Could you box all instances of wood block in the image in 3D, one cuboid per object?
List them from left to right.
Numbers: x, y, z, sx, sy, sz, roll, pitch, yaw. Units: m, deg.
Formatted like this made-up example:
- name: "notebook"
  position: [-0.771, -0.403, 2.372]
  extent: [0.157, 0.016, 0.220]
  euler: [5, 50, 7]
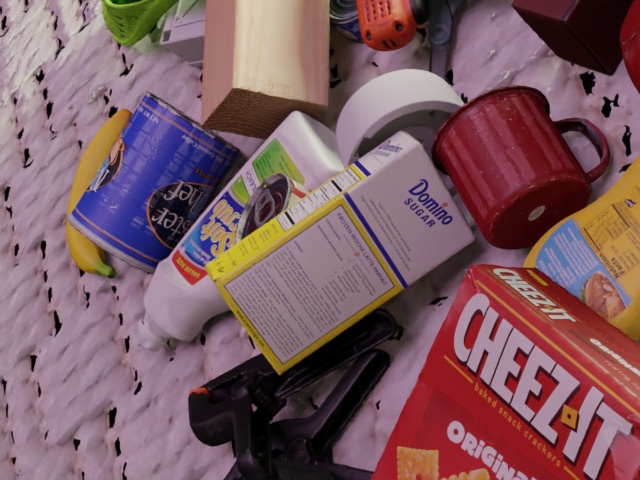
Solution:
- name: "wood block"
  position: [-0.047, -0.202, 0.951]
  extent: [0.091, 0.090, 0.206]
  euler: [143, 131, -61]

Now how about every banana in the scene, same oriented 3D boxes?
- name: "banana"
  position: [-0.229, -0.043, 1.105]
  extent: [0.070, 0.037, 0.198]
  euler: [-9, 64, 18]

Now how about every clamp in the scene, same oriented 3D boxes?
- name: "clamp"
  position: [-0.050, 0.125, 0.813]
  extent: [0.210, 0.036, 0.164]
  euler: [-21, 20, 50]
- name: "clamp"
  position: [0.000, 0.170, 0.796]
  extent: [0.172, 0.039, 0.120]
  euler: [-38, 44, 18]

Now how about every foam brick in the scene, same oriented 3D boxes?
- name: "foam brick"
  position: [0.187, -0.165, 0.769]
  extent: [0.051, 0.078, 0.053]
  euler: [32, 90, 46]

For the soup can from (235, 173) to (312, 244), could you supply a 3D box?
- name: "soup can"
  position: [-0.005, 0.001, 0.828]
  extent: [0.069, 0.102, 0.068]
  euler: [-41, 33, 34]

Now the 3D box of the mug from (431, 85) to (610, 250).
- name: "mug"
  position: [0.148, -0.051, 0.750]
  extent: [0.117, 0.093, 0.081]
  euler: [-17, 56, -9]

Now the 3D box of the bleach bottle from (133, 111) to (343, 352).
- name: "bleach bottle"
  position: [-0.071, 0.010, 0.921]
  extent: [0.251, 0.068, 0.103]
  euler: [-46, 48, 18]

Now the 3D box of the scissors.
- name: "scissors"
  position: [0.085, -0.181, 0.892]
  extent: [0.096, 0.016, 0.201]
  euler: [18, 82, 21]

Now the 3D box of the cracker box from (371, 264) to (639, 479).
- name: "cracker box"
  position: [0.117, 0.146, 0.640]
  extent: [0.164, 0.071, 0.214]
  euler: [43, 119, 45]

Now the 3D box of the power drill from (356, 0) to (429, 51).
- name: "power drill"
  position: [0.108, -0.258, 0.859]
  extent: [0.188, 0.057, 0.184]
  euler: [-13, 75, 24]

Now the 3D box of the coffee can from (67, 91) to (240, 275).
- name: "coffee can"
  position: [-0.155, -0.053, 0.994]
  extent: [0.103, 0.102, 0.140]
  euler: [36, 94, 45]

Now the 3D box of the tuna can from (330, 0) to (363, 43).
- name: "tuna can"
  position: [0.040, -0.223, 0.956]
  extent: [0.086, 0.033, 0.086]
  euler: [-19, 58, 34]

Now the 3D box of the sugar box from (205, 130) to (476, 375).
- name: "sugar box"
  position: [0.015, 0.009, 0.771]
  extent: [0.176, 0.093, 0.048]
  euler: [-35, 25, -3]

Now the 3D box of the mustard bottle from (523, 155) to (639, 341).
- name: "mustard bottle"
  position: [0.188, 0.019, 0.691]
  extent: [0.192, 0.058, 0.096]
  euler: [-42, 47, 18]

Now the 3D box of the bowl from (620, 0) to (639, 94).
- name: "bowl"
  position: [0.236, -0.151, 0.668]
  extent: [0.162, 0.055, 0.162]
  euler: [-61, 2, 2]
